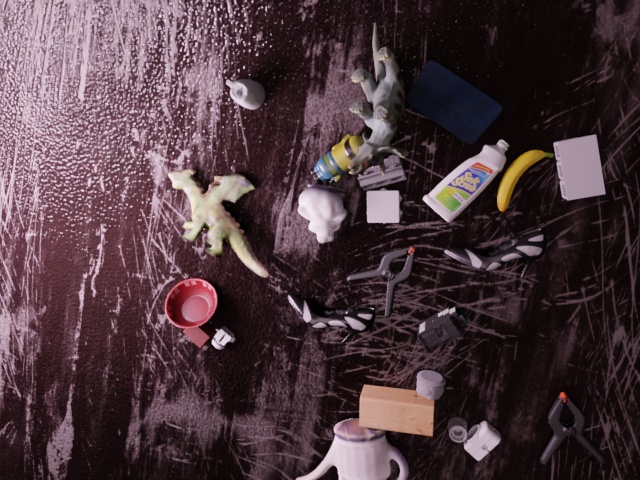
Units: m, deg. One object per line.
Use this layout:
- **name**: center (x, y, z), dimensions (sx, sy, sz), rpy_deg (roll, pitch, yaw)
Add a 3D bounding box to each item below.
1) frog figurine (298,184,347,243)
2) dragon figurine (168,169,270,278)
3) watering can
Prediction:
- **frog figurine**: center (0.004, -0.073, 1.445), dimensions (0.137, 0.122, 0.160), rpy_deg (9, 89, -8)
- **dragon figurine**: center (-0.279, -0.082, 1.521), dimensions (0.411, 0.122, 0.242), rpy_deg (27, 95, 7)
- **watering can**: center (0.084, 0.642, 1.521), dimensions (0.347, 0.104, 0.223), rpy_deg (-5, 95, 13)
